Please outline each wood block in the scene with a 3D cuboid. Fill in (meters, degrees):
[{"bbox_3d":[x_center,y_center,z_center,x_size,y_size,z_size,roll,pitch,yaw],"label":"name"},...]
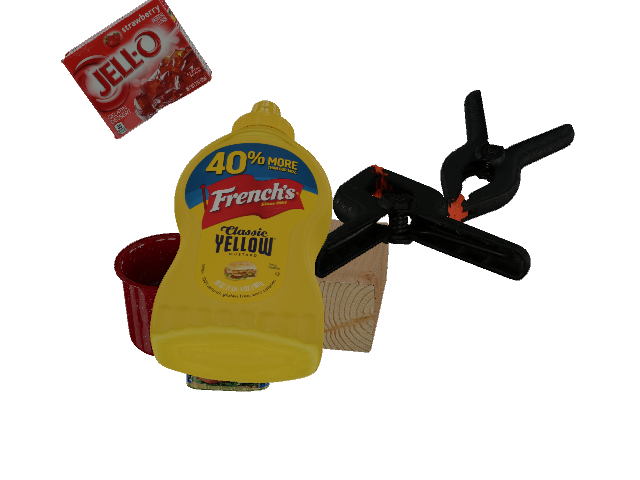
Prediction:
[{"bbox_3d":[0.032,0.052,1.339,0.091,0.090,0.206,4,22,7],"label":"wood block"}]

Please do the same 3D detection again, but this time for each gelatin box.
[{"bbox_3d":[-0.138,-0.131,0.806,0.089,0.073,0.030,-31,20,7],"label":"gelatin box"}]

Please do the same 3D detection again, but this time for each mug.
[{"bbox_3d":[-0.129,0.057,0.954,0.093,0.081,0.117,-18,36,-26],"label":"mug"}]

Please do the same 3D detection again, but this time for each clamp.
[{"bbox_3d":[0.071,-0.015,0.850,0.164,0.036,0.210,4,21,-2],"label":"clamp"},{"bbox_3d":[0.166,-0.088,1.087,0.120,0.039,0.171,29,55,29],"label":"clamp"}]

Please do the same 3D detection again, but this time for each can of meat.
[{"bbox_3d":[-0.105,0.125,1.228,0.102,0.084,0.057,3,13,1],"label":"can of meat"}]

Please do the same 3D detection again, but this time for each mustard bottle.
[{"bbox_3d":[-0.041,-0.010,0.643,0.096,0.191,0.058,3,-37,3],"label":"mustard bottle"}]
